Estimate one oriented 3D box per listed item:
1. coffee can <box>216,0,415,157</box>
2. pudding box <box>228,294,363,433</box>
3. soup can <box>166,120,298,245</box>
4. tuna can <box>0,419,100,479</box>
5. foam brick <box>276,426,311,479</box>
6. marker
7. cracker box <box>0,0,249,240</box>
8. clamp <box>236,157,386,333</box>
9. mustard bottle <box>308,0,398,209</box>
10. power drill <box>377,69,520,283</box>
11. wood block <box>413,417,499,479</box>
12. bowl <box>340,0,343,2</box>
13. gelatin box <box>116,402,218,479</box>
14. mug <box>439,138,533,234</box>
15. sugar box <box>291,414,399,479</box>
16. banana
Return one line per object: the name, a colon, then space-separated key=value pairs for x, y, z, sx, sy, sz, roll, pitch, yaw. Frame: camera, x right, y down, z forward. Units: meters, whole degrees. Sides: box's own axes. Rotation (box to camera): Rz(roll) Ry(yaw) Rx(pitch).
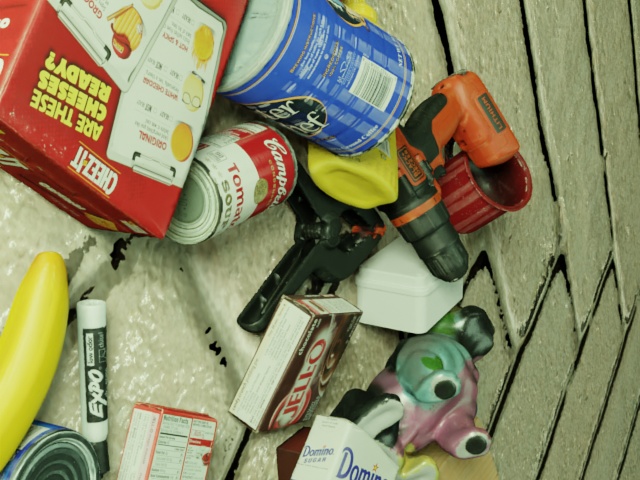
coffee can: x=-0.013 y=-0.131 z=0.778 sx=0.140 sy=0.103 sz=0.103 roll=23 pitch=75 yaw=-43
pudding box: x=-0.019 y=0.100 z=0.884 sx=0.089 sy=0.039 sz=0.113 roll=2 pitch=114 yaw=-63
soup can: x=-0.070 y=-0.042 z=0.765 sx=0.102 sy=0.069 sz=0.068 roll=-31 pitch=122 yaw=-55
tuna can: x=-0.173 y=0.154 z=0.651 sx=0.086 sy=0.034 sz=0.086 roll=-20 pitch=113 yaw=-59
foam brick: x=-0.004 y=0.215 z=0.958 sx=0.051 sy=0.053 sz=0.078 roll=-29 pitch=119 yaw=-56
marker: x=-0.149 y=0.100 z=0.701 sx=0.020 sy=0.020 sz=0.121 roll=-18 pitch=111 yaw=-59
cracker box: x=-0.128 y=-0.131 z=0.638 sx=0.164 sy=0.072 sz=0.213 roll=44 pitch=59 yaw=-55
clamp: x=-0.006 y=0.001 z=0.925 sx=0.209 sy=0.036 sz=0.164 roll=12 pitch=86 yaw=-58
mustard bottle: x=0.029 y=-0.130 z=0.913 sx=0.096 sy=0.058 sz=0.191 roll=29 pitch=54 yaw=-48
power drill: x=0.120 y=-0.072 z=1.033 sx=0.187 sy=0.057 sz=0.184 roll=-39 pitch=100 yaw=-44
wood block: x=0.104 y=0.267 z=1.097 sx=0.205 sy=0.090 sz=0.091 roll=-30 pitch=104 yaw=-59
bowl: x=-0.018 y=-0.225 z=0.837 sx=0.161 sy=0.055 sz=0.162 roll=-19 pitch=112 yaw=-59
gelatin box: x=-0.113 y=0.165 z=0.769 sx=0.073 sy=0.030 sz=0.089 roll=27 pitch=71 yaw=-59
mug: x=0.165 y=-0.068 z=1.162 sx=0.093 sy=0.082 sz=0.117 roll=-6 pitch=71 yaw=-36
sugar box: x=0.003 y=0.243 z=0.877 sx=0.093 sy=0.048 sz=0.176 roll=49 pitch=56 yaw=-41
banana: x=-0.190 y=0.094 z=0.603 sx=0.197 sy=0.037 sz=0.069 roll=-58 pitch=145 yaw=-39
